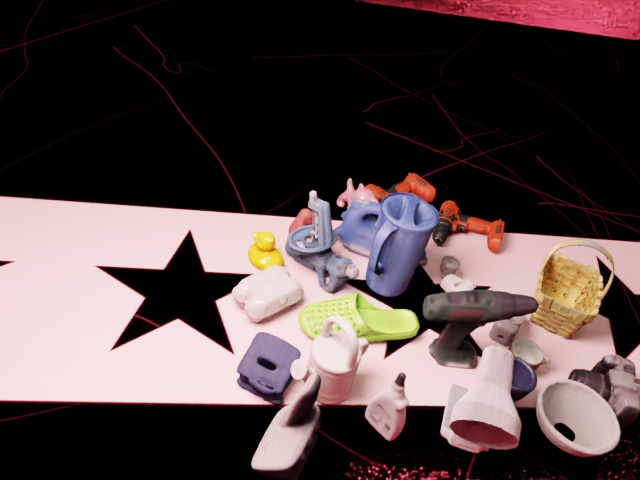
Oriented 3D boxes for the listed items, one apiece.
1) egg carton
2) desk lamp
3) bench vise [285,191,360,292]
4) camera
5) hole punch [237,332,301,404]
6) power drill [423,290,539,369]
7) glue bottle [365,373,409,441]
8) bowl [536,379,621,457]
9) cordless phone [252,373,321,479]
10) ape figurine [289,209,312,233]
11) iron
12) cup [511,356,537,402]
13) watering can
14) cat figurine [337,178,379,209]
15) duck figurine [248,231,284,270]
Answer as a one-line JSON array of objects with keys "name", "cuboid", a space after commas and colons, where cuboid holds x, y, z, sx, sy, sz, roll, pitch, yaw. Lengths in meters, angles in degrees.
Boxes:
[{"name": "egg carton", "cuboid": [-0.115, 0.121, 1.291, 0.151, 0.069, 0.107, -25, 54, -35]}, {"name": "desk lamp", "cuboid": [0.301, 0.312, 1.074, 0.118, 0.213, 0.203, 18, 42, 7]}, {"name": "bench vise", "cuboid": [0.018, -0.002, 1.344, 0.207, 0.220, 0.122, 24, 43, 13]}, {"name": "camera", "cuboid": [0.615, 0.308, 1.240, 0.136, 0.101, 0.143, 16, 42, 4]}, {"name": "hole punch", "cuboid": [-0.101, 0.252, 1.133, 0.108, 0.091, 0.101, 23, 43, 12]}, {"name": "power drill", "cuboid": [0.322, 0.183, 1.224, 0.230, 0.208, 0.075, 6, 42, -7]}, {"name": "glue bottle", "cuboid": [0.135, 0.303, 1.073, 0.037, 0.173, 0.078, -26, 54, -35]}, {"name": "bowl", "cuboid": [0.510, 0.372, 1.163, 0.167, 0.075, 0.167, 7, 42, -6]}, {"name": "cordless phone", "cuboid": [-0.049, 0.323, 0.997, 0.094, 0.185, 0.148, 20, 42, 9]}, {"name": "ape figurine", "cuboid": [-0.040, -0.039, 1.468, 0.076, 0.092, 0.078, 12, 42, -1]}, {"name": "iron", "cuboid": [0.171, -0.030, 1.473, 0.258, 0.141, 0.119, 19, 42, 7]}, {"name": "cup", "cuboid": [0.388, 0.294, 1.204, 0.092, 0.095, 0.117, -6, 45, -19]}, {"name": "watering can", "cuboid": [0.025, 0.230, 1.110, 0.100, 0.194, 0.173, 29, 44, 19]}, {"name": "cat figurine", "cuboid": [0.105, -0.116, 1.569, 0.067, 0.118, 0.127, -12, 47, -25]}, {"name": "duck figurine", "cuboid": [-0.128, 0.021, 1.384, 0.078, 0.086, 0.104, -28, 55, -36]}]
